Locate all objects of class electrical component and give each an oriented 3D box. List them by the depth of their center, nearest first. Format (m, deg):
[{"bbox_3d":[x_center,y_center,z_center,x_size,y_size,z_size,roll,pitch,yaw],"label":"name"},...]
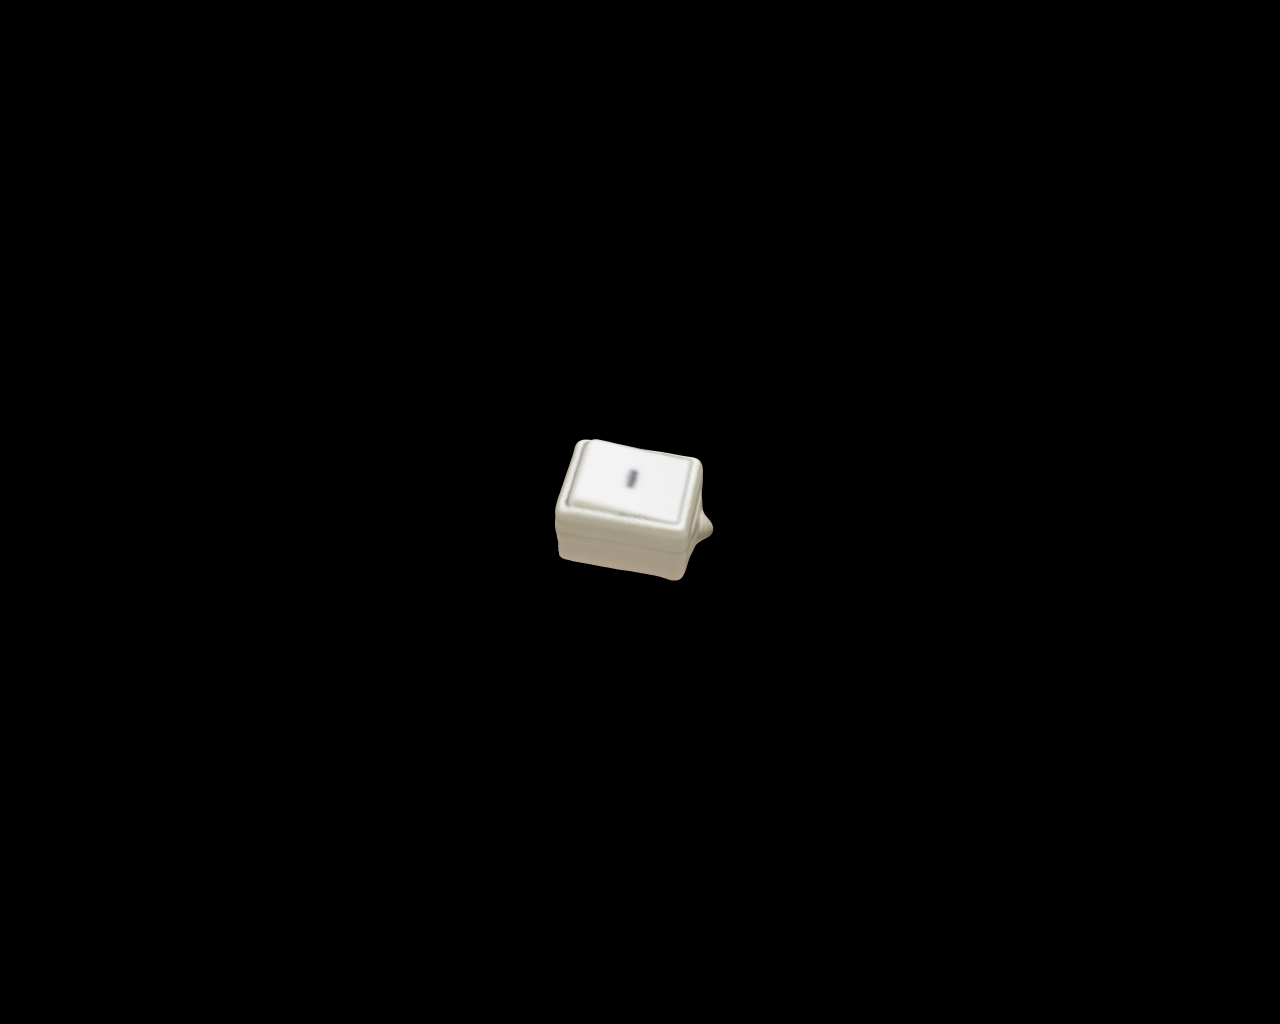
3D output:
[{"bbox_3d":[0.001,-0.003,0.650,0.096,0.062,0.061,10,-36,8],"label":"electrical component"}]
